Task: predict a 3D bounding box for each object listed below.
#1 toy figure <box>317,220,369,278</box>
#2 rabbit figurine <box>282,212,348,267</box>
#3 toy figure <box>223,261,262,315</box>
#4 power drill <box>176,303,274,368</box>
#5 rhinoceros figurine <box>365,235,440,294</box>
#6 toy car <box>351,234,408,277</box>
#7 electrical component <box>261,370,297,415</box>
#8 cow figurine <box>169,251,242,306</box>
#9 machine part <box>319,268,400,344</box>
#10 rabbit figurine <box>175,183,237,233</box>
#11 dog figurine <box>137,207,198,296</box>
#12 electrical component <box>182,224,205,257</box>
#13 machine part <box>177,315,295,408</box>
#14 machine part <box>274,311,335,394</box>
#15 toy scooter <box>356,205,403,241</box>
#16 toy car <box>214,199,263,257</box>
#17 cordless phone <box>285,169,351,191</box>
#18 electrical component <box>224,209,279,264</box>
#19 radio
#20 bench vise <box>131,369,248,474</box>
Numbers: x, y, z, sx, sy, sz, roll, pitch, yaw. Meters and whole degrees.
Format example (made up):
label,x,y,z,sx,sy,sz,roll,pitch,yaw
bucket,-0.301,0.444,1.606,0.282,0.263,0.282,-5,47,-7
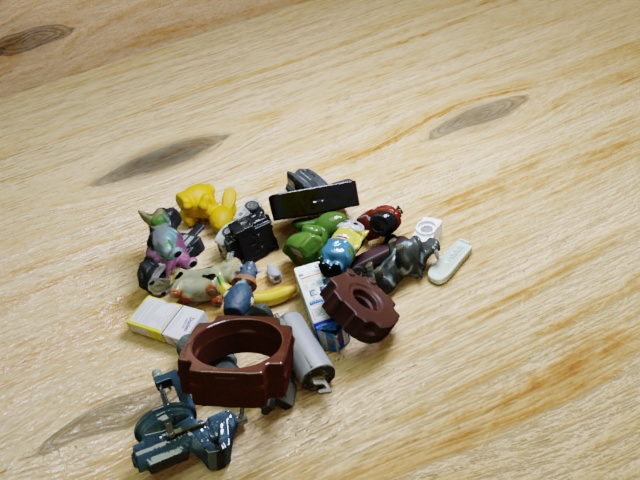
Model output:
label,x,y,z,sx,sy,sz,roll,pitch,yaw
toy figure,0.050,0.023,1.267,0.082,0.089,0.180,27,45,3
rabbit figurine,-0.003,-0.004,1.372,0.170,0.121,0.159,-43,30,-21
toy figure,-0.177,0.110,1.210,0.058,0.064,0.154,-36,25,34
power drill,-0.185,0.231,1.184,0.232,0.085,0.207,15,55,29
rhinoceros figurine,0.198,0.054,1.253,0.190,0.112,0.073,-38,17,-8
toy car,0.133,0.045,1.319,0.202,0.053,0.089,-26,26,-13
electrical component,-0.090,0.302,1.082,0.045,0.078,0.102,-39,33,35
cow figurine,-0.270,0.100,1.347,0.195,0.085,0.127,-9,47,7
machine part,0.087,0.139,1.147,0.179,0.056,0.179,26,28,-15
rabbit figurine,-0.311,-0.083,1.563,0.162,0.121,0.173,-32,57,-34
dog figurine,-0.426,0.015,1.412,0.191,0.108,0.219,-45,55,4
electrical component,-0.363,0.009,1.497,0.075,0.047,0.119,10,45,25
machine part,-0.155,0.229,1.027,0.201,0.087,0.201,1,23,5
machine part,-0.037,0.232,1.135,0.079,0.079,0.243,-25,42,-14
toy scooter,0.149,-0.047,1.383,0.184,0.075,0.135,-23,8,44
toy car,-0.219,-0.036,1.489,0.056,0.073,0.202,12,47,25
cordless phone,0.004,-0.167,1.593,0.184,0.088,0.147,-19,39,-24
electrical component,-0.184,-0.002,1.411,0.134,0.114,0.058,-29,38,-17
radio,-0.020,-0.103,1.441,0.230,0.073,0.131,-10,3,-11
bench vise,-0.266,0.337,1.048,0.224,0.128,0.241,-24,46,-16
